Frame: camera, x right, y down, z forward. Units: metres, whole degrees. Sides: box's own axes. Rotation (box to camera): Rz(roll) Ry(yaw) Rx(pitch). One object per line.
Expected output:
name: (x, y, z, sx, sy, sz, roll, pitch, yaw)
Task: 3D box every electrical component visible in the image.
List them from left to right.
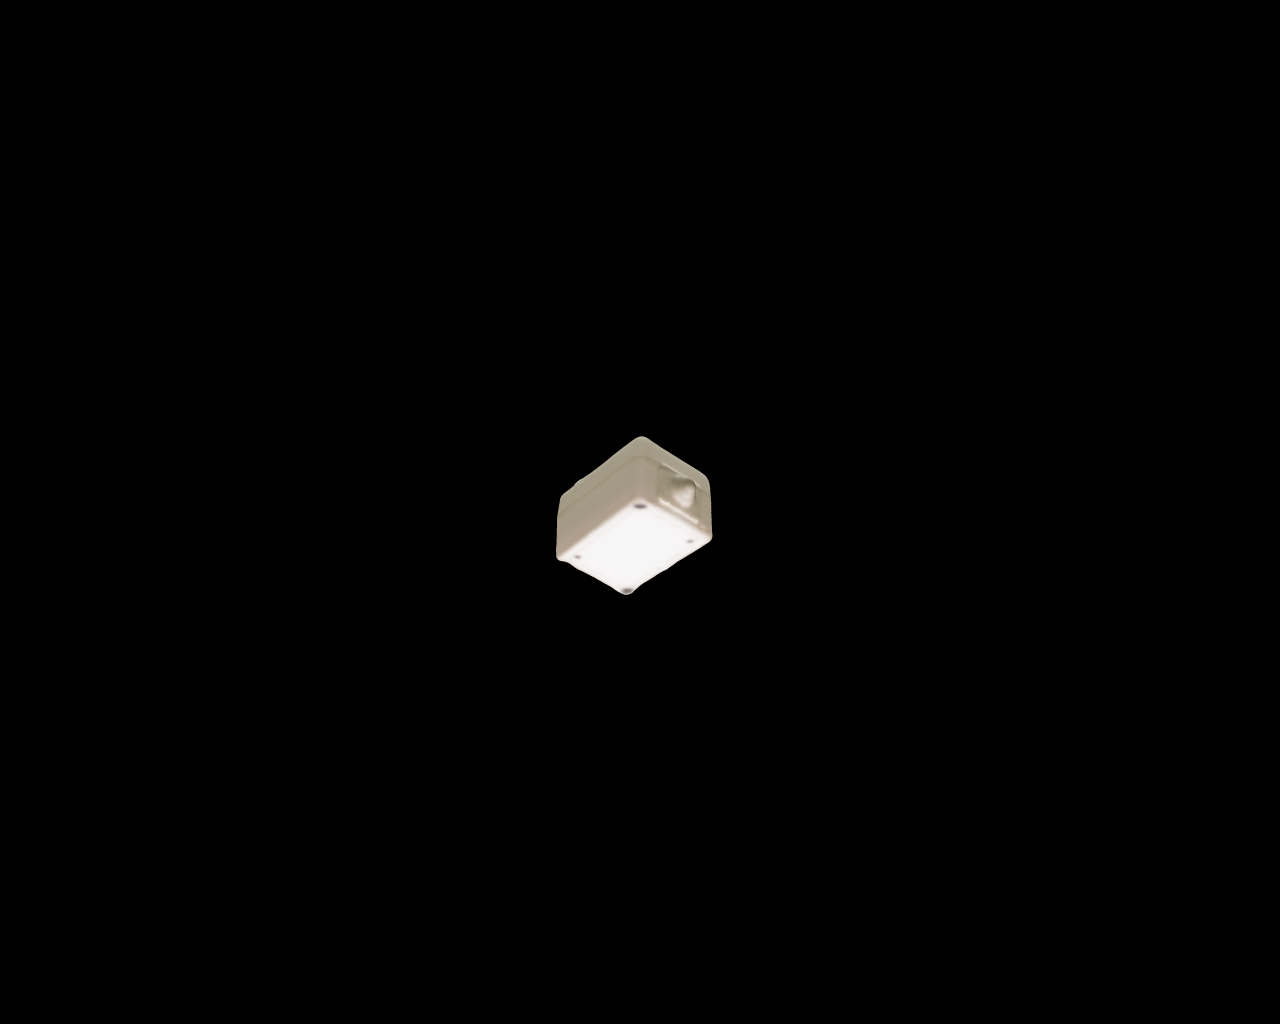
electrical component: (0.001, -0.003, 0.650, 0.061, 0.061, 0.096, 30, -49, -31)
